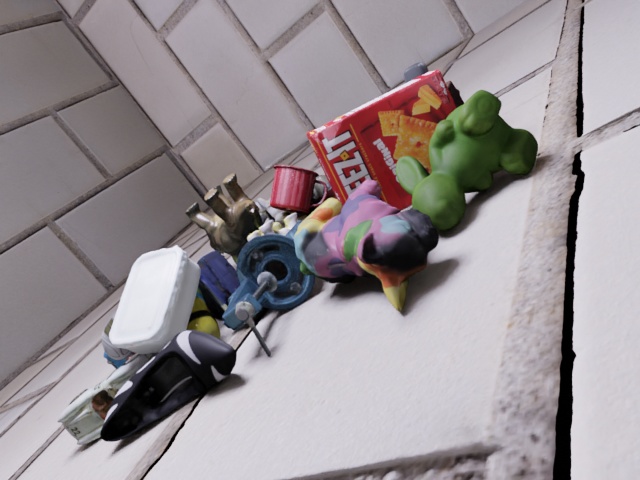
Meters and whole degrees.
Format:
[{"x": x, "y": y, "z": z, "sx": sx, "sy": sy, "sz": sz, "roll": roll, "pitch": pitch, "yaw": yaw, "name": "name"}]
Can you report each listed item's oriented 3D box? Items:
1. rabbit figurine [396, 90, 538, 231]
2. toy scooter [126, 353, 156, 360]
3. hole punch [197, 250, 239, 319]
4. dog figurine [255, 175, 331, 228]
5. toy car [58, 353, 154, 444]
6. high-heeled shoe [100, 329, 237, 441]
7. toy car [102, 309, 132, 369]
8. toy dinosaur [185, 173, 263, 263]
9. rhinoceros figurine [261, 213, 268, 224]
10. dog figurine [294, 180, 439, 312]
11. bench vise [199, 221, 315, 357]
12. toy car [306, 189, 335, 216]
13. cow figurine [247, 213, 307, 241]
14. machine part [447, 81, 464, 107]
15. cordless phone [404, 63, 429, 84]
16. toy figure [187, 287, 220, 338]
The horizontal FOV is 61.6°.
[{"x": 0.167, "y": -0.090, "z": 0.703, "sx": 0.170, "sy": 0.121, "sz": 0.159, "roll": -56, "pitch": 25, "yaw": -15, "name": "rabbit figurine"}, {"x": -0.294, "y": 0.189, "z": 0.991, "sx": 0.135, "sy": 0.075, "sz": 0.184, "roll": -18, "pitch": 26, "yaw": 46, "name": "toy scooter"}, {"x": -0.186, "y": 0.078, "z": 0.998, "sx": 0.092, "sy": 0.142, "sz": 0.116, "roll": -37, "pitch": 1, "yaw": -21, "name": "hole punch"}, {"x": -0.034, "y": -0.088, "z": 1.202, "sx": 0.190, "sy": 0.121, "sz": 0.172, "roll": -33, "pitch": 22, "yaw": -11, "name": "dog figurine"}, {"x": -0.326, "y": 0.250, "z": 0.862, "sx": 0.202, "sy": 0.073, "sz": 0.056, "roll": -35, "pitch": 10, "yaw": 7, "name": "toy car"}, {"x": -0.213, "y": 0.205, "z": 0.726, "sx": 0.249, "sy": 0.086, "sz": 0.145, "roll": -30, "pitch": 14, "yaw": 49, "name": "high-heeled shoe"}, {"x": -0.376, "y": 0.181, "z": 1.064, "sx": 0.109, "sy": 0.102, "sz": 0.161, "roll": 31, "pitch": 79, "yaw": 30, "name": "toy car"}, {"x": -0.198, "y": -0.020, "z": 1.188, "sx": 0.105, "sy": 0.198, "sz": 0.471, "roll": -41, "pitch": 10, "yaw": -21, "name": "toy dinosaur"}, {"x": -0.180, "y": -0.008, "z": 1.403, "sx": 0.190, "sy": 0.073, "sz": 0.112, "roll": -12, "pitch": 38, "yaw": 56, "name": "rhinoceros figurine"}, {"x": 0.049, "y": 0.015, "z": 0.656, "sx": 0.191, "sy": 0.108, "sz": 0.219, "roll": -29, "pitch": 17, "yaw": 13, "name": "dog figurine"}, {"x": -0.094, "y": 0.073, "z": 0.799, "sx": 0.224, "sy": 0.128, "sz": 0.241, "roll": -35, "pitch": 9, "yaw": 19, "name": "bench vise"}, {"x": 0.054, "y": -0.100, "z": 1.140, "sx": 0.202, "sy": 0.053, "sz": 0.089, "roll": -37, "pitch": 22, "yaw": -24, "name": "toy car"}, {"x": -0.056, "y": 0.003, "z": 1.026, "sx": 0.068, "sy": 0.098, "sz": 0.167, "roll": -32, "pitch": -6, "yaw": 33, "name": "cow figurine"}, {"x": 0.216, "y": -0.248, "z": 1.177, "sx": 0.201, "sy": 0.087, "sz": 0.201, "roll": -28, "pitch": 14, "yaw": 31, "name": "machine part"}, {"x": 0.154, "y": -0.195, "z": 0.920, "sx": 0.089, "sy": 0.184, "sz": 0.147, "roll": -18, "pitch": 3, "yaw": -31, "name": "cordless phone"}, {"x": -0.225, "y": 0.124, "z": 0.904, "sx": 0.089, "sy": 0.082, "sz": 0.180, "roll": -41, "pitch": 40, "yaw": 11, "name": "toy figure"}]
